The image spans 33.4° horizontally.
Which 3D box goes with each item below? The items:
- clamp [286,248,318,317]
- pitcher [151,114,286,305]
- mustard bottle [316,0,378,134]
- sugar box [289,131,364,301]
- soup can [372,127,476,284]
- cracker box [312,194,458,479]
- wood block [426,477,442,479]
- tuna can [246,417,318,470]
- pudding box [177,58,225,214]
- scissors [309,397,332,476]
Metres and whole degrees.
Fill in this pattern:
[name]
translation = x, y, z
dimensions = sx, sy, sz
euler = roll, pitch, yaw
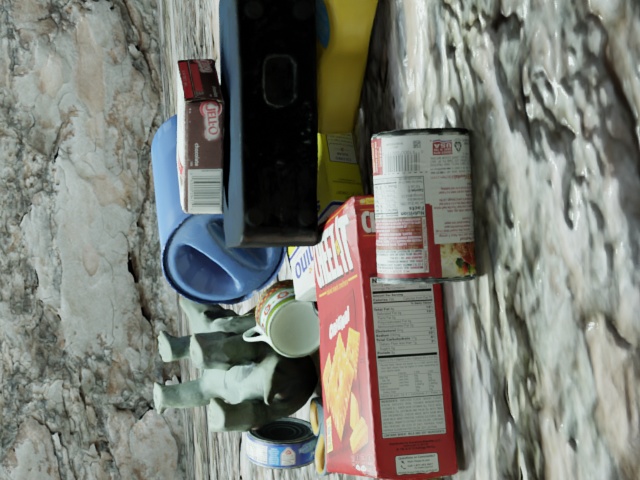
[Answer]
[clamp]
translation = -0.008, 0.001, 1.143
dimensions = 0.172, 0.039, 0.120
euler = -132, 50, -65
[pitcher]
translation = -0.128, -0.056, 1.205
dimensions = 0.149, 0.144, 0.243
euler = -56, 31, 24
[mustard bottle]
translation = 0.017, -0.191, 0.927
dimensions = 0.192, 0.058, 0.096
euler = 100, 166, -47
[sugar box]
translation = 0.001, -0.038, 1.023
dimensions = 0.093, 0.048, 0.176
euler = -40, 51, 52
[soup can]
translation = 0.070, -0.023, 0.725
dimensions = 0.068, 0.068, 0.102
euler = -176, 83, -77
[cracker box]
translation = 0.044, 0.081, 0.859
dimensions = 0.164, 0.072, 0.214
euler = 142, 124, -74
[wood block]
translation = 0.052, 0.295, 0.845
dimensions = 0.091, 0.090, 0.206
euler = -108, 19, -51
[tuna can]
translation = -0.045, 0.239, 1.261
dimensions = 0.086, 0.086, 0.034
euler = -138, 48, -72
[pudding box]
translation = -0.106, -0.092, 0.942
dimensions = 0.090, 0.039, 0.113
euler = -107, 19, -56
[scissors]
translation = 0.010, 0.177, 1.161
dimensions = 0.096, 0.016, 0.202
euler = -108, 19, -46
